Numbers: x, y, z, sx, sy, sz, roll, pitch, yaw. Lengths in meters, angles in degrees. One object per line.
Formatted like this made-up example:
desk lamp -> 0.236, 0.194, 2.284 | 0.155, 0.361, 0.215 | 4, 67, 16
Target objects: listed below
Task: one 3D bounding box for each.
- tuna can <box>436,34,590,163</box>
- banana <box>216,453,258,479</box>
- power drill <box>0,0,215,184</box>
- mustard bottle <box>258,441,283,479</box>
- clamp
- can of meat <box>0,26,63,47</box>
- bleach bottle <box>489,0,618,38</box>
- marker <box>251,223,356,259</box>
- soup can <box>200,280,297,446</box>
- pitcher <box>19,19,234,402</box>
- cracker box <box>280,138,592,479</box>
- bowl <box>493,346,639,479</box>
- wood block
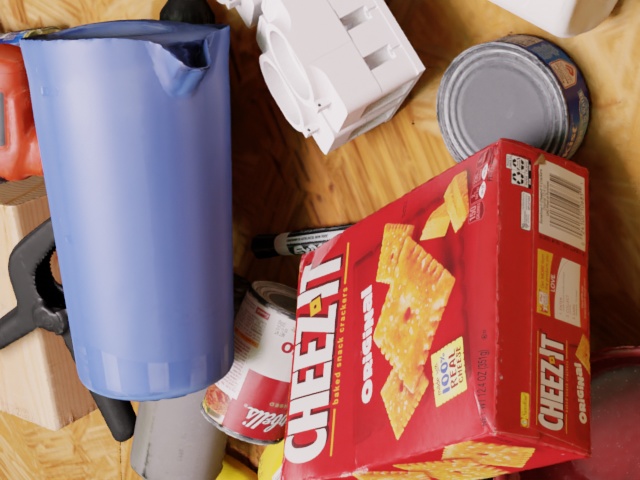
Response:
tuna can -> 0.113, -0.076, 0.623 | 0.086, 0.033, 0.086 | 18, 119, 35
banana -> -0.085, 0.218, 0.905 | 0.198, 0.037, 0.069 | 35, 84, 33
power drill -> -0.164, -0.101, 0.803 | 0.188, 0.057, 0.184 | 10, 109, 17
mustard bottle -> 0.019, 0.146, 0.780 | 0.192, 0.058, 0.096 | -60, 44, 38
clamp -> -0.198, 0.064, 0.847 | 0.164, 0.036, 0.210 | 28, 125, 5
can of meat -> -0.247, -0.128, 0.899 | 0.084, 0.057, 0.102 | 3, 110, 38
bleach bottle -> 0.061, -0.211, 0.592 | 0.251, 0.067, 0.103 | 37, 128, 26
marker -> -0.005, 0.001, 0.769 | 0.121, 0.020, 0.020 | -6, 104, 42
soup can -> -0.039, 0.089, 0.782 | 0.069, 0.068, 0.102 | 29, 104, 29
pitcher -> -0.124, -0.024, 0.716 | 0.145, 0.149, 0.243 | -1, 104, 5
cracker box -> 0.059, 0.057, 0.621 | 0.214, 0.072, 0.164 | -31, 47, 53
bowl -> 0.182, 0.123, 0.611 | 0.162, 0.055, 0.162 | 5, 111, 13
wood block -> -0.245, 0.051, 0.950 | 0.090, 0.090, 0.206 | 10, 114, 38
